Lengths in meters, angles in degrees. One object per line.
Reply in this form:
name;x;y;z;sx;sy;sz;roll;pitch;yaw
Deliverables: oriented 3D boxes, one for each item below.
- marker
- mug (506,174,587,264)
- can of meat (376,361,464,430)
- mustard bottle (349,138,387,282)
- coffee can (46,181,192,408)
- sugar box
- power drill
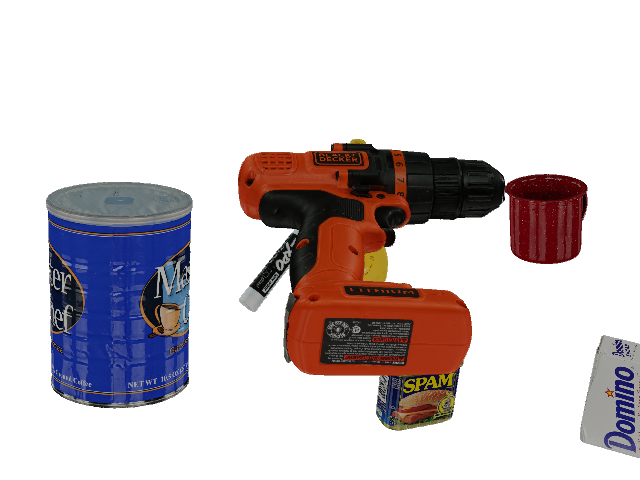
marker;-0.031;0.013;0.974;0.020;0.121;0.020;35;-15;11
mug;0.271;-0.028;1.247;0.117;0.081;0.093;-22;28;-37
can of meat;0.120;0.181;1.318;0.102;0.084;0.057;-6;26;-22
mustard bottle;0.039;-0.030;1.283;0.096;0.192;0.058;-7;29;-20
coffee can;-0.146;0.037;0.777;0.103;0.140;0.103;3;16;-1
sugar box;0.316;0.149;0.907;0.176;0.093;0.048;12;23;17
power drill;0.041;0.004;0.675;0.184;0.057;0.187;-1;35;-5
